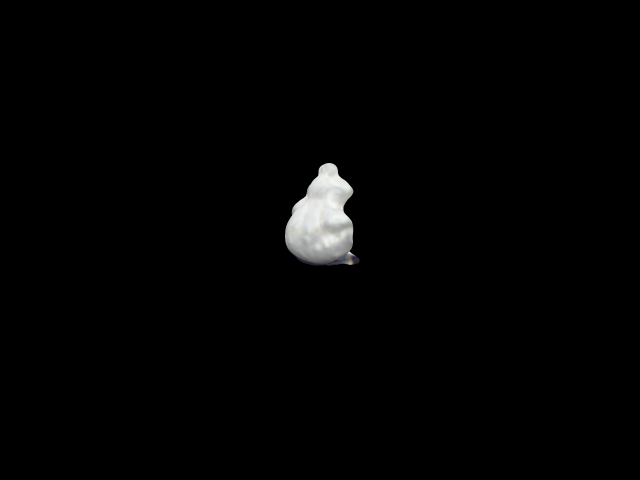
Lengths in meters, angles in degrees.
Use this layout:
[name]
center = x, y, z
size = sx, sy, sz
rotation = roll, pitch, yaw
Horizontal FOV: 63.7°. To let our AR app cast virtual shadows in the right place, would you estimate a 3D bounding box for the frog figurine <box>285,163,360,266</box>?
[frog figurine]
center = 0.003, -0.043, 0.850
size = 0.123, 0.157, 0.139
rotation = -10, 25, -22
